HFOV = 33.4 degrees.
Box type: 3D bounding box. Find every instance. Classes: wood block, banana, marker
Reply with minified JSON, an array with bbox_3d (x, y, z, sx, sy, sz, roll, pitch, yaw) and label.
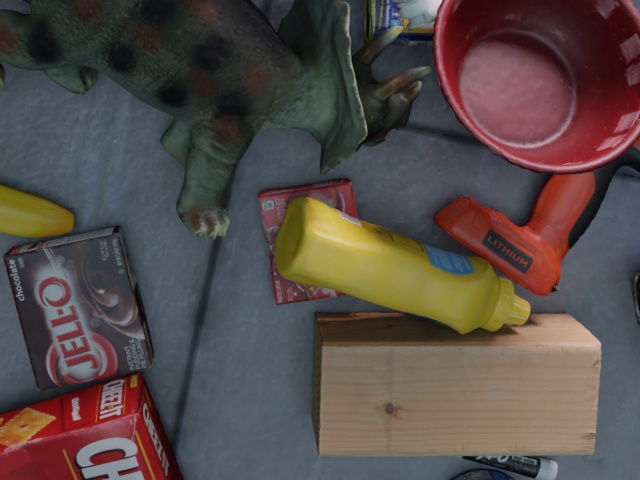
[{"bbox_3d":[0.100,0.109,0.820,0.206,0.090,0.091,1,101,-4],"label":"wood block"},{"bbox_3d":[-0.275,-0.058,0.794,0.069,0.037,0.197,-44,100,6],"label":"banana"},{"bbox_3d":[0.134,0.174,0.869,0.121,0.020,0.020,16,99,-6],"label":"marker"}]

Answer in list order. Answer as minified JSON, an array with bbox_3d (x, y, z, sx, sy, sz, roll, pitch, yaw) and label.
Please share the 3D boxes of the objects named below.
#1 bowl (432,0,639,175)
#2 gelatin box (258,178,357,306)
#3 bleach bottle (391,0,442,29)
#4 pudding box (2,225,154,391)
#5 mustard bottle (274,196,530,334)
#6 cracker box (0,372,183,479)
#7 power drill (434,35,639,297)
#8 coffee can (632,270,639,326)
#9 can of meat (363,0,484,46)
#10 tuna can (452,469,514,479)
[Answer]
[{"bbox_3d":[0.146,-0.114,0.731,0.162,0.055,0.162,3,75,-12],"label":"bowl"},{"bbox_3d":[-0.005,0.001,0.824,0.073,0.030,0.089,-9,101,-3],"label":"gelatin box"},{"bbox_3d":[0.029,-0.256,0.679,0.068,0.103,0.251,-31,112,-18],"label":"bleach bottle"},{"bbox_3d":[-0.183,0.052,0.818,0.090,0.039,0.113,-12,101,-1],"label":"pudding box"},{"bbox_3d":[0.065,0.025,0.773,0.191,0.096,0.058,18,98,-14],"label":"mustard bottle"},{"bbox_3d":[-0.213,0.212,0.814,0.213,0.072,0.164,-16,114,0],"label":"cracker box"},{"bbox_3d":[0.171,-0.066,0.808,0.184,0.057,0.188,36,96,-9],"label":"power drill"},{"bbox_3d":[0.326,0.051,0.815,0.140,0.103,0.103,-17,101,0],"label":"coffee can"},{"bbox_3d":[0.076,-0.191,0.781,0.084,0.057,0.102,1,100,-2],"label":"can of meat"},{"bbox_3d":[0.135,0.232,0.872,0.086,0.034,0.086,0,99,-3],"label":"tuna can"}]
